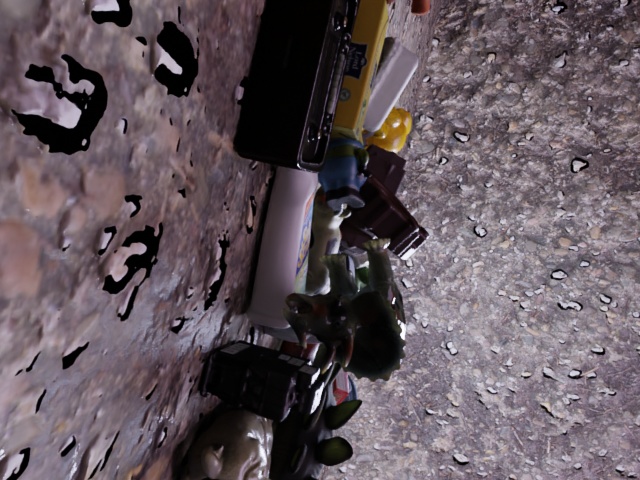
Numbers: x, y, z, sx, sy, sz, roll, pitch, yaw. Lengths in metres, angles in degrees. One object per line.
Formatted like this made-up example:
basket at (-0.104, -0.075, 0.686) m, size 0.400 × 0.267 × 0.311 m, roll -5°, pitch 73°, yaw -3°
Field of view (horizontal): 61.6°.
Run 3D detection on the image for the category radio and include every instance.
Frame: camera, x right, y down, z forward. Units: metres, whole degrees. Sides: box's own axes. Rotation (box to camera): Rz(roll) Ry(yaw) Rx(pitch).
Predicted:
radio at (-0.017, -0.190, 0.595) m, size 0.131 × 0.073 × 0.229 m, roll -1°, pitch 106°, yaw -78°

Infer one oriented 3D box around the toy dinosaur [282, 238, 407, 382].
toy dinosaur at (0.076, 0.119, 0.808) m, size 0.404 × 0.131 × 0.192 m, roll 41°, pitch 40°, yaw -66°

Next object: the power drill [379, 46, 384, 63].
power drill at (0.065, -0.342, 0.840) m, size 0.207 × 0.086 × 0.232 m, roll 100°, pitch 11°, yaw -60°

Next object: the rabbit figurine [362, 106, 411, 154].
rabbit figurine at (0.105, -0.256, 1.106) m, size 0.162 × 0.122 × 0.173 m, roll -58°, pitch 144°, yaw -44°

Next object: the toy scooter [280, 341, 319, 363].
toy scooter at (-0.026, 0.189, 1.039) m, size 0.184 × 0.075 × 0.135 m, roll 57°, pitch 48°, yaw -79°

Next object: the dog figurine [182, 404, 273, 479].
dog figurine at (-0.103, 0.236, 0.699) m, size 0.172 × 0.121 × 0.191 m, roll 96°, pitch -1°, yaw -50°

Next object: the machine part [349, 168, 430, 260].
machine part at (0.098, -0.052, 0.865) m, size 0.056 × 0.179 × 0.179 m, roll -43°, pitch 176°, yaw 13°

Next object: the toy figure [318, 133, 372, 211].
toy figure at (0.027, -0.136, 0.761) m, size 0.089 × 0.082 × 0.180 m, roll 95°, pitch -8°, yaw -70°

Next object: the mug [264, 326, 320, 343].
mug at (-0.029, 0.127, 0.854) m, size 0.109 × 0.107 × 0.080 m, roll -51°, pitch 152°, yaw -72°

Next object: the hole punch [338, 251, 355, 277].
hole punch at (0.032, 0.086, 1.061) m, size 0.116 × 0.092 × 0.142 m, roll -51°, pitch 163°, yaw -4°

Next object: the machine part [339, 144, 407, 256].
machine part at (0.080, -0.075, 1.058) m, size 0.201 × 0.087 × 0.201 m, roll -64°, pitch -175°, yaw -8°

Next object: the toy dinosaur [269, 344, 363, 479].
toy dinosaur at (-0.023, 0.286, 0.835) m, size 0.198 × 0.105 × 0.471 m, roll -39°, pitch -153°, yaw 37°

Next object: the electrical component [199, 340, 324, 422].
electrical component at (-0.064, 0.172, 0.662) m, size 0.115 × 0.134 × 0.058 m, roll 7°, pitch 98°, yaw -77°

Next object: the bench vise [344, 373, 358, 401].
bench vise at (0.003, 0.339, 1.100) m, size 0.223 × 0.129 × 0.240 m, roll -58°, pitch 157°, yaw 16°

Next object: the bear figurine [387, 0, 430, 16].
bear figurine at (0.134, -0.445, 0.926) m, size 0.196 × 0.120 × 0.131 m, roll -61°, pitch 165°, yaw -49°

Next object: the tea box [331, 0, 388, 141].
tea box at (0.022, -0.224, 0.694) m, size 0.068 × 0.098 × 0.169 m, roll 21°, pitch 81°, yaw -79°

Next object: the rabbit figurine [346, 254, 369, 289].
rabbit figurine at (0.058, 0.091, 1.224) m, size 0.159 × 0.121 × 0.170 m, roll 26°, pitch -44°, yaw 60°

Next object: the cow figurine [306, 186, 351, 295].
cow figurine at (-0.002, -0.003, 0.906) m, size 0.127 × 0.086 × 0.194 m, roll 25°, pitch 80°, yaw -85°

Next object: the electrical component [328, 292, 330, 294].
electrical component at (0.002, 0.121, 1.169) m, size 0.075 × 0.048 × 0.119 m, roll -52°, pitch 155°, yaw -66°
